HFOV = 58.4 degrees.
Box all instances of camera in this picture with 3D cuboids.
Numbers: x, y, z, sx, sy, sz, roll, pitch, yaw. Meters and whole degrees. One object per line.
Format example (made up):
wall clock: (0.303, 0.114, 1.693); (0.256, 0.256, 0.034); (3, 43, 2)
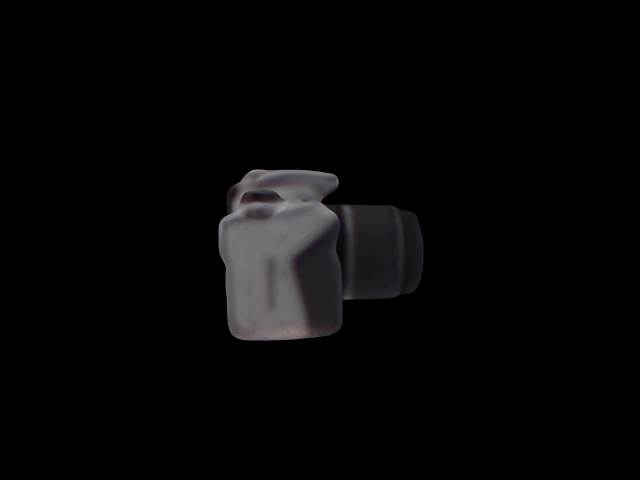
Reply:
camera: (0.004, 0.001, 0.400); (0.137, 0.101, 0.143); (-1, 7, -4)
